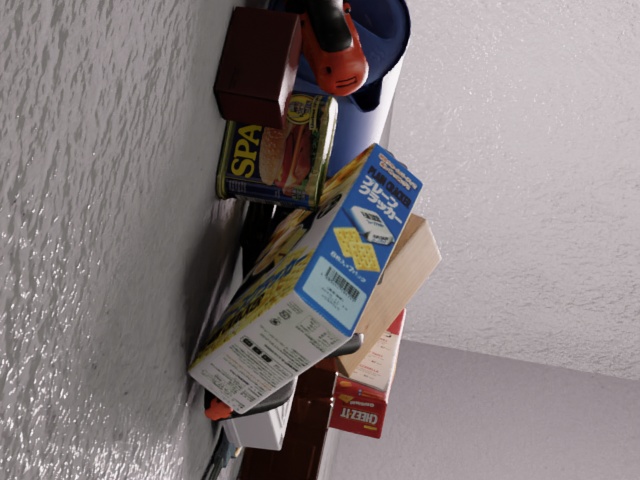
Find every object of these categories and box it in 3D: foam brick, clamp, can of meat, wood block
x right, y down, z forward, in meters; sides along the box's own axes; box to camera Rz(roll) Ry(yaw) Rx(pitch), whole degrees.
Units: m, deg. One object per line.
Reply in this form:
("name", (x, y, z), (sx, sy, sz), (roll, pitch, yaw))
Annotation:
("foam brick", (-0.048, -0.136, 0.842), (0.051, 0.053, 0.078), (81, 20, -71))
("clamp", (-0.046, -0.075, 1.026), (0.171, 0.039, 0.120), (-76, 179, -61))
("clamp", (-0.054, 0.085, 0.990), (0.036, 0.164, 0.209), (-35, -175, 39))
("can of meat", (-0.035, -0.078, 0.901), (0.057, 0.084, 0.102), (61, 39, -80))
("wood block", (0.054, 0.059, 1.361), (0.206, 0.091, 0.090), (-50, 141, -20))

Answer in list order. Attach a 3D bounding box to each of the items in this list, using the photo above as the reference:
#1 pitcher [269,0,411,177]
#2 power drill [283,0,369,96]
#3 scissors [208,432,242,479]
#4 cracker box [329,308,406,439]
("pitcher", (0.012, -0.167, 1.082), (0.243, 0.145, 0.149), (94, 19, -70))
("power drill", (-0.008, -0.238, 0.872), (0.187, 0.057, 0.184), (78, -7, -55))
("scissors", (-0.097, 0.203, 1.097), (0.201, 0.016, 0.096), (-37, 134, -82))
("cracker box", (0.021, 0.161, 1.440), (0.213, 0.164, 0.072), (-70, 171, -58))
